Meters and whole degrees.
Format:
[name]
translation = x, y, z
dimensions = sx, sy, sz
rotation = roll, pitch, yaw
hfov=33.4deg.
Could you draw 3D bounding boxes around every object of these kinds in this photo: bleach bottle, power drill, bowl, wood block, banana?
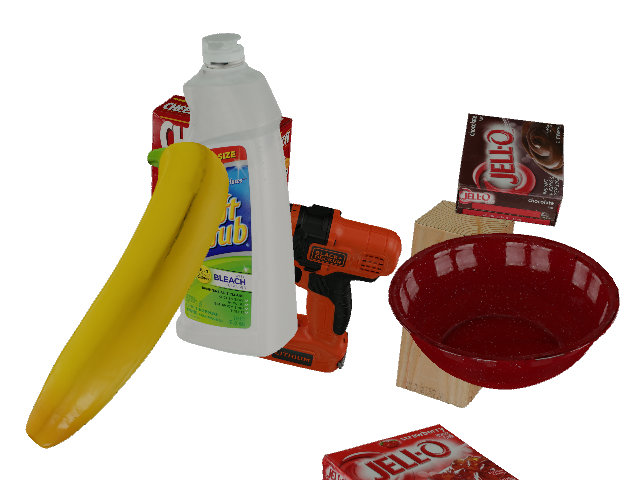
[bleach bottle]
translation = -0.074, -0.036, 0.837
dimensions = 0.103, 0.251, 0.068
rotation = 10, 27, 27
[power drill]
translation = -0.026, 0.043, 1.057
dimensions = 0.184, 0.188, 0.057
rotation = 14, 44, 1
[bowl]
translation = 0.130, 0.058, 0.769
dimensions = 0.162, 0.055, 0.162
rotation = -3, 31, 2
[wood block]
translation = 0.153, 0.072, 1.218
dimensions = 0.090, 0.206, 0.090
rotation = 16, 25, 25
[banana]
translation = -0.083, 0.012, 0.519
dimensions = 0.037, 0.197, 0.070
rotation = 36, -47, -19

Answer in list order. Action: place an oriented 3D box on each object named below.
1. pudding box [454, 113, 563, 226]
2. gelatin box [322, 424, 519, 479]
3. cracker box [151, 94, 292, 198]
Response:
[pudding box]
translation = 0.171, -0.065, 0.962
dimensions = 0.090, 0.039, 0.113
rotation = 8, 40, 6
[gelatin box]
translation = 0.056, 0.139, 0.604
dimensions = 0.089, 0.030, 0.073
rotation = -7, 22, -33
[cracker box]
translation = -0.128, -0.060, 1.347
dimensions = 0.164, 0.214, 0.072
rotation = 13, 29, 15
